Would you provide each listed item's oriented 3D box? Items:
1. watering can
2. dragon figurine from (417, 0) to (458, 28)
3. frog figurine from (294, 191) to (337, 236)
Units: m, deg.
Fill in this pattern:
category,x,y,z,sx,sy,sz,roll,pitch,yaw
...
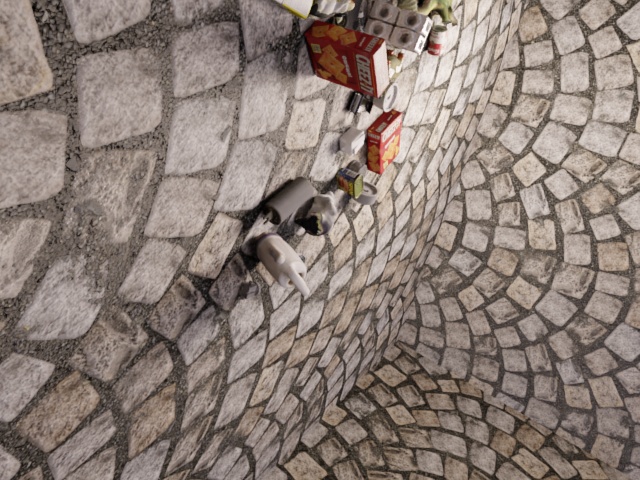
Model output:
category,x,y,z,sx,sy,sz,roll,pitch,yaw
watering can,-0.122,0.058,1.570,0.104,0.227,0.341,-39,152,-7
dragon figurine,0.429,-0.909,1.883,0.414,0.122,0.240,-21,116,-59
frog figurine,0.006,-0.091,1.809,0.135,0.122,0.162,-39,-173,42
